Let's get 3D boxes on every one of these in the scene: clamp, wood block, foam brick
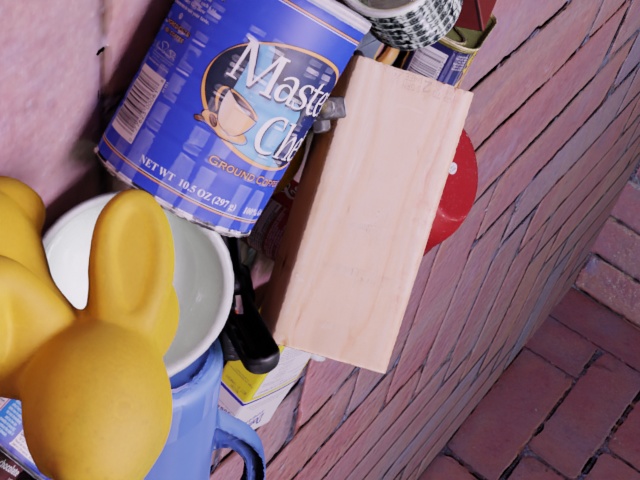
[{"bbox_3d":[-0.069,0.025,0.781,0.036,0.164,0.210,-11,170,-12],"label":"clamp"},{"bbox_3d":[0.029,-0.021,0.778,0.091,0.090,0.206,-135,-118,-79],"label":"wood block"},{"bbox_3d":[0.111,-0.214,0.849,0.053,0.051,0.078,-65,156,-20],"label":"foam brick"}]

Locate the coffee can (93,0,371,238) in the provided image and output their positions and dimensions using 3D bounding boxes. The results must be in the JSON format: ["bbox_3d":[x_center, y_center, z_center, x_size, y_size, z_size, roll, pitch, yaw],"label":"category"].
[{"bbox_3d":[-0.050,-0.087,0.603,0.140,0.103,0.102,-59,162,11],"label":"coffee can"}]

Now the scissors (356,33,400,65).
[{"bbox_3d":[0.024,-0.145,0.838,0.201,0.016,0.096,-43,158,-35],"label":"scissors"}]

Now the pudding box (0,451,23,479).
[{"bbox_3d":[-0.236,0.150,0.640,0.090,0.039,0.113,-51,162,-16],"label":"pudding box"}]

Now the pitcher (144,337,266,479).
[{"bbox_3d":[-0.128,0.158,0.779,0.149,0.145,0.243,-34,150,-42],"label":"pitcher"}]

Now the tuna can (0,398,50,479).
[{"bbox_3d":[-0.181,0.107,0.634,0.033,0.086,0.086,-49,161,-16],"label":"tuna can"}]

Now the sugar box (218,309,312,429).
[{"bbox_3d":[-0.050,0.117,1.033,0.093,0.048,0.176,-16,146,-56],"label":"sugar box"}]

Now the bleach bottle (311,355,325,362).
[{"bbox_3d":[0.045,0.026,1.123,0.251,0.068,0.102,-61,163,23],"label":"bleach bottle"}]

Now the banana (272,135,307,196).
[{"bbox_3d":[-0.039,-0.078,0.756,0.069,0.037,0.198,-52,162,-21],"label":"banana"}]

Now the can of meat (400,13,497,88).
[{"bbox_3d":[0.105,-0.159,0.936,0.084,0.057,0.102,-64,174,35],"label":"can of meat"}]

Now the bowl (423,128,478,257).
[{"bbox_3d":[0.099,-0.061,0.978,0.161,0.055,0.162,5,84,-52],"label":"bowl"}]

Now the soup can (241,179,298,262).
[{"bbox_3d":[-0.006,0.001,0.877,0.068,0.102,0.068,-47,159,-24],"label":"soup can"}]
